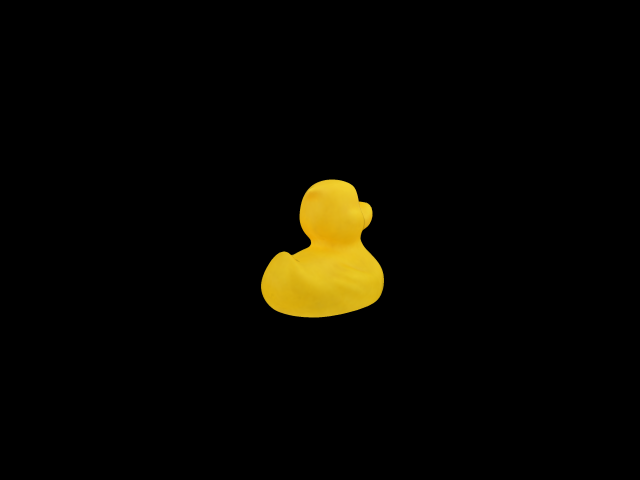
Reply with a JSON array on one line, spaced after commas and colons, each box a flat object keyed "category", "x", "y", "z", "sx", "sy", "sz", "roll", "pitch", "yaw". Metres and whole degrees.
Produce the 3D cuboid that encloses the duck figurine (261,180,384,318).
[{"category": "duck figurine", "x": 0.004, "y": 0.001, "z": 0.400, "sx": 0.077, "sy": 0.086, "sz": 0.105, "roll": 11, "pitch": 17, "yaw": 38}]
